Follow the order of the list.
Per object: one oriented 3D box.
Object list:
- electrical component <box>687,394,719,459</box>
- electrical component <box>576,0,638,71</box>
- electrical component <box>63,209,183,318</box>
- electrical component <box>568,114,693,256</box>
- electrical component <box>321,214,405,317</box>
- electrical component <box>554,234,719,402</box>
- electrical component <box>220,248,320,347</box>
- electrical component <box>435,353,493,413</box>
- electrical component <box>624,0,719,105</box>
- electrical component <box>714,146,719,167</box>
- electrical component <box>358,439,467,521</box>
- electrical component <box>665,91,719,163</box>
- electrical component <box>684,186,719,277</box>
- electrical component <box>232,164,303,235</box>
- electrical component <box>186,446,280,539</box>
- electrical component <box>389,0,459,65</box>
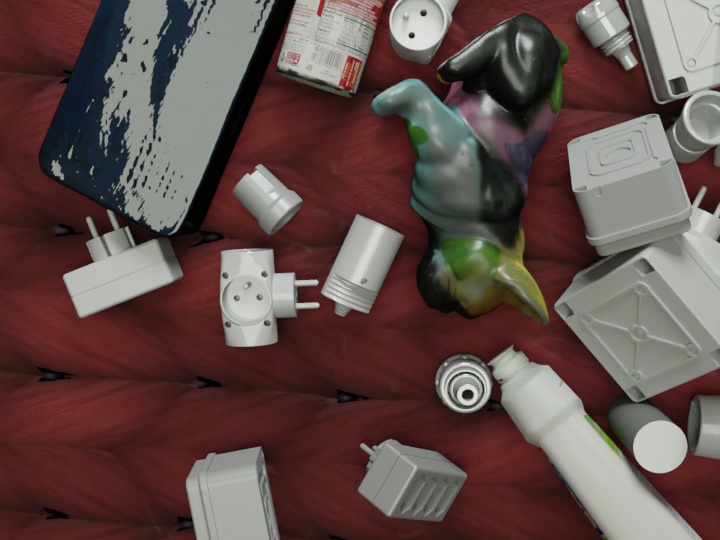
[{"bbox_3d":[0.297,0.129,0.879,0.047,0.055,0.055,5,95,5],"label":"electrical component"},{"bbox_3d":[0.202,-0.188,0.863,0.035,0.035,0.061,-34,96,4],"label":"electrical component"},{"bbox_3d":[-0.201,-0.012,0.884,0.083,0.047,0.075,-21,94,3],"label":"electrical component"},{"bbox_3d":[0.206,-0.066,0.827,0.078,0.113,0.057,-17,114,16],"label":"electrical component"},{"bbox_3d":[0.000,0.000,0.881,0.043,0.043,0.081,25,95,-1],"label":"electrical component"},{"bbox_3d":[0.229,0.035,0.843,0.108,0.109,0.056,49,50,-3],"label":"electrical component"},{"bbox_3d":[-0.073,0.021,0.885,0.079,0.044,0.077,-2,95,2],"label":"electrical component"},{"bbox_3d":[0.086,0.096,0.878,0.048,0.062,0.048,0,95,2],"label":"electrical component"},{"bbox_3d":[0.275,-0.199,0.849,0.109,0.056,0.108,-17,94,3],"label":"electrical component"},{"bbox_3d":[0.307,-0.107,0.865,0.040,0.040,0.046,2,90,2],"label":"electrical component"},{"bbox_3d":[0.031,0.165,0.885,0.076,0.083,0.047,33,97,37],"label":"electrical component"},{"bbox_3d":[0.267,-0.110,0.852,0.044,0.065,0.044,1,78,-4],"label":"electrical component"},{"bbox_3d":[0.270,-0.028,0.871,0.077,0.043,0.079,26,95,-1],"label":"electrical component"},{"bbox_3d":[-0.076,-0.058,0.881,0.046,0.040,0.040,45,95,3],"label":"electrical component"},{"bbox_3d":[-0.102,0.210,0.886,0.057,0.078,0.113,-11,95,0],"label":"electrical component"},{"bbox_3d":[0.053,-0.205,0.844,0.043,0.077,0.079,28,95,-1],"label":"electrical component"}]
